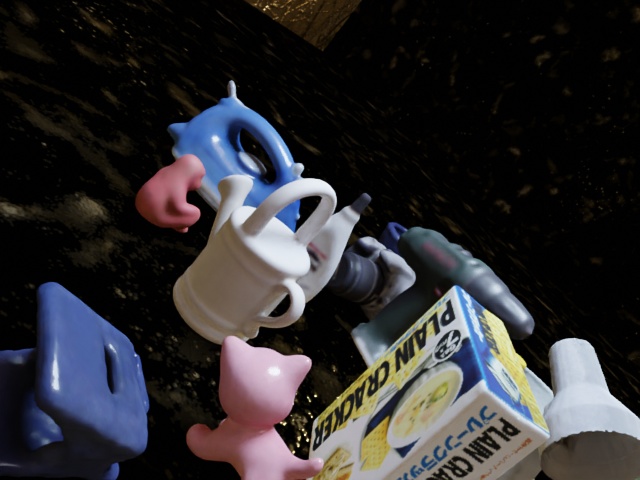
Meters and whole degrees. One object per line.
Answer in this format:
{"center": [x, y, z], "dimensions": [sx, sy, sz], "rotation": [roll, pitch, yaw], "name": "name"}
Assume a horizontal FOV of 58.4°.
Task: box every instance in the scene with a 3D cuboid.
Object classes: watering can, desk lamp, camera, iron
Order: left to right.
{"center": [-0.096, -0.104, 0.837], "dimensions": [0.258, 0.141, 0.119], "rotation": [46, 20, 12], "name": "iron"}
{"center": [-0.064, 0.005, 0.594], "dimensions": [0.172, 0.194, 0.101], "rotation": [45, 20, 11], "name": "watering can"}
{"center": [0.071, 0.048, 0.887], "dimensions": [0.137, 0.100, 0.143], "rotation": [24, 26, -40], "name": "camera"}
{"center": [0.284, 0.235, 0.726], "dimensions": [0.118, 0.213, 0.203], "rotation": [35, 21, -17], "name": "desk lamp"}

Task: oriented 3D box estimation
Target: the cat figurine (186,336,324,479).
{"center": [-0.045, 0.143, 0.456], "dimensions": [0.067, 0.117, 0.127], "rotation": [11, 36, -55], "name": "cat figurine"}

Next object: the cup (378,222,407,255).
{"center": [0.142, 0.035, 1.053], "dimensions": [0.118, 0.095, 0.091], "rotation": [31, 22, -27], "name": "cup"}

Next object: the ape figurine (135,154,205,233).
{"center": [-0.171, -0.061, 0.685], "dimensions": [0.076, 0.092, 0.077], "rotation": [21, 28, -44], "name": "ape figurine"}

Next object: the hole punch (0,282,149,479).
{"center": [-0.160, 0.094, 0.386], "dimensions": [0.101, 0.091, 0.108], "rotation": [24, 26, -40], "name": "hole punch"}

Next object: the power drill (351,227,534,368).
{"center": [0.146, 0.099, 0.764], "dimensions": [0.076, 0.208, 0.229], "rotation": [23, 27, -41], "name": "power drill"}

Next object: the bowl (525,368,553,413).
{"center": [0.332, 0.278, 0.930], "dimensions": [0.168, 0.074, 0.167], "rotation": [36, 21, -15], "name": "bowl"}

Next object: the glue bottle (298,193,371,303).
{"center": [0.007, 0.003, 0.758], "dimensions": [0.078, 0.173, 0.037], "rotation": [41, 20, 0], "name": "glue bottle"}
